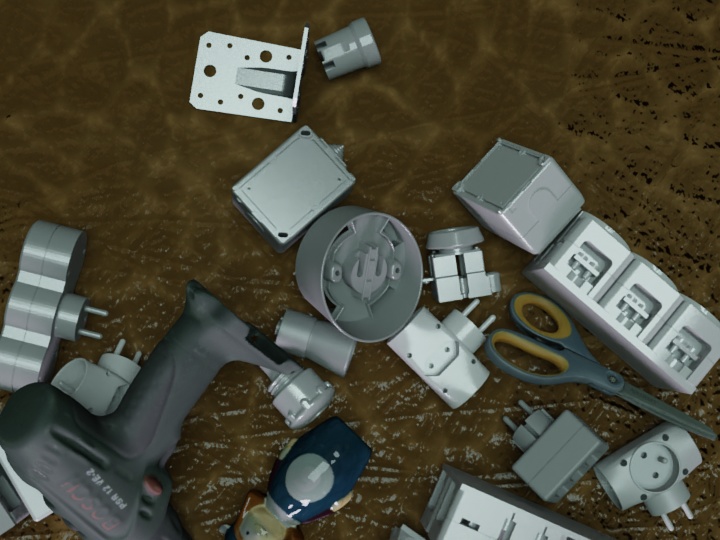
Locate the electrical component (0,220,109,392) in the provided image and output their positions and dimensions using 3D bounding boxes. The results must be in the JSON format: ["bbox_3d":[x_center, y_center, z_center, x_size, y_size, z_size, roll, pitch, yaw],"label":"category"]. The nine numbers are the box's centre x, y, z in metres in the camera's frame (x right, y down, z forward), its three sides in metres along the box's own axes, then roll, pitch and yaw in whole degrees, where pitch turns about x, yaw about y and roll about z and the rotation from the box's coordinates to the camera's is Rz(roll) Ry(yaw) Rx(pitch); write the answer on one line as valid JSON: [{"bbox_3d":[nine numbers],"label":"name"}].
[{"bbox_3d":[-0.240,0.035,0.860,0.074,0.052,0.138,15,87,-2],"label":"electrical component"}]

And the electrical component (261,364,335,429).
[{"bbox_3d":[-0.055,0.094,0.873,0.048,0.048,0.062,-43,81,-4],"label":"electrical component"}]

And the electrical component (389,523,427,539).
[{"bbox_3d":[0.064,0.270,0.861,0.121,0.078,0.063,35,108,-1],"label":"electrical component"}]

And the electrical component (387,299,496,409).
[{"bbox_3d":[0.076,0.059,0.881,0.077,0.043,0.079,45,86,-1],"label":"electrical component"}]

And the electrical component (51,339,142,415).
[{"bbox_3d":[-0.197,0.093,0.856,0.077,0.043,0.079,45,51,-34],"label":"electrical component"}]

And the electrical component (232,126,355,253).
[{"bbox_3d":[-0.050,-0.068,0.873,0.096,0.061,0.061,-42,88,-10],"label":"electrical component"}]

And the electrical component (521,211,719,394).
[{"bbox_3d":[0.214,0.025,0.866,0.150,0.089,0.061,40,86,-1],"label":"electrical component"}]

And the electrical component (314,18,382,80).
[{"bbox_3d":[-0.010,-0.181,0.888,0.046,0.040,0.040,-22,89,2],"label":"electrical component"}]

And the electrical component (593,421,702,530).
[{"bbox_3d":[0.245,0.175,0.885,0.077,0.044,0.079,-30,89,-4],"label":"electrical component"}]

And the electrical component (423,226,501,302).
[{"bbox_3d":[0.080,-0.006,0.883,0.066,0.048,0.055,-9,96,-3],"label":"electrical component"}]

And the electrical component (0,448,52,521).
[{"bbox_3d":[-0.244,0.143,0.859,0.076,0.047,0.083,-30,90,-14],"label":"electrical component"}]

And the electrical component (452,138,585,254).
[{"bbox_3d":[0.126,-0.060,0.870,0.061,0.096,0.061,-47,119,-4],"label":"electrical component"}]

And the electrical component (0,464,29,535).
[{"bbox_3d":[-0.341,0.157,0.845,0.089,0.062,0.150,-34,90,-4],"label":"electrical component"}]

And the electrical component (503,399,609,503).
[{"bbox_3d":[0.151,0.139,0.878,0.065,0.047,0.077,-48,65,4],"label":"electrical component"}]

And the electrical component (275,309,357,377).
[{"bbox_3d":[-0.037,0.057,0.877,0.065,0.044,0.044,18,87,3],"label":"electrical component"}]

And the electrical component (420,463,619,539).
[{"bbox_3d":[0.146,0.224,0.847,0.186,0.105,0.060,24,87,-2],"label":"electrical component"}]

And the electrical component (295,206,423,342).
[{"bbox_3d":[0.000,0.000,0.853,0.099,0.064,0.099,-14,116,-31],"label":"electrical component"}]
